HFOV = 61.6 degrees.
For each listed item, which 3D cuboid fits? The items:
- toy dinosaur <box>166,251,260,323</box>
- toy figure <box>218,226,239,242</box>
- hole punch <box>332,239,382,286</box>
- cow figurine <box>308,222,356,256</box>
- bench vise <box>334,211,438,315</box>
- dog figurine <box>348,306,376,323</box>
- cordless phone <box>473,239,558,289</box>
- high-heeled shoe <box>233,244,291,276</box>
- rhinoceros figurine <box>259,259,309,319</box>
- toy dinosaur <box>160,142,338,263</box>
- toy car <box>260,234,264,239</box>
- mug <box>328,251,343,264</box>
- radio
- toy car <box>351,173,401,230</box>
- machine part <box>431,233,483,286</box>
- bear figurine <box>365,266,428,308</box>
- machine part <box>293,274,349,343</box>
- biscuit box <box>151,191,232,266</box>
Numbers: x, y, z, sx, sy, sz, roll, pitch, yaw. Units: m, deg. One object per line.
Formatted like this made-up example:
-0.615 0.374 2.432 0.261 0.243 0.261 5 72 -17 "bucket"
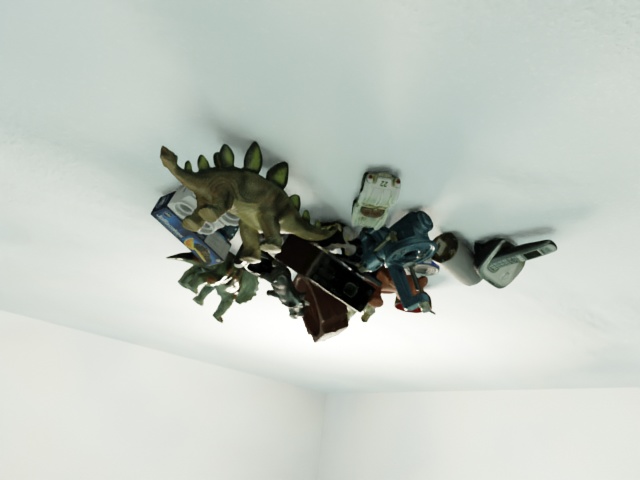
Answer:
-0.275 0.093 1.472 0.131 0.192 0.404 31 158 20 "toy dinosaur"
-0.260 -0.012 1.354 0.155 0.057 0.064 -14 -173 37 "toy figure"
0.113 0.044 1.354 0.142 0.092 0.116 28 -178 -42 "hole punch"
-0.004 -0.002 1.280 0.167 0.068 0.098 -8 153 31 "cow figurine"
0.172 0.057 1.171 0.224 0.241 0.128 -33 149 27 "bench vise"
0.113 0.148 1.583 0.172 0.121 0.190 -26 144 -29 "dog figurine"
0.460 0.042 1.232 0.184 0.089 0.146 -18 146 37 "cordless phone"
-0.145 0.062 1.430 0.145 0.086 0.248 25 173 2 "high-heeled shoe"
-0.087 0.134 1.433 0.112 0.073 0.190 22 148 36 "rhinoceros figurine"
-0.110 -0.064 1.005 0.105 0.198 0.470 -12 150 34 "toy dinosaur"
-0.105 -0.034 1.200 0.089 0.053 0.202 -13 179 1 "toy car"
0.000 0.049 1.378 0.081 0.110 0.107 -36 144 4 "mug"
0.017 0.079 1.224 0.229 0.073 0.131 35 175 -41 "radio"
0.110 -0.077 1.089 0.073 0.056 0.201 9 157 -3 "toy car"
0.332 0.048 1.289 0.079 0.079 0.243 -11 150 36 "machine part"
0.215 0.133 1.454 0.195 0.132 0.120 32 113 -30 "bear figurine"
0.001 0.178 1.522 0.087 0.201 0.201 -14 162 -19 "machine part"
-0.299 -0.024 1.259 0.063 0.059 0.202 -15 131 34 "biscuit box"
